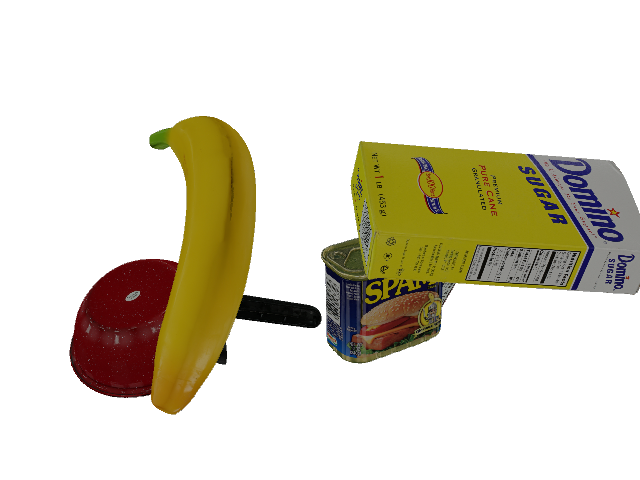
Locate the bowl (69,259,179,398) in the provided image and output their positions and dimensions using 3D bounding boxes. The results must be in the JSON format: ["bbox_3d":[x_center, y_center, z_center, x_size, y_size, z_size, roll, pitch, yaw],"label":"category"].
[{"bbox_3d":[-0.168,0.068,1.003,0.162,0.055,0.162,-9,42,8],"label":"bowl"}]

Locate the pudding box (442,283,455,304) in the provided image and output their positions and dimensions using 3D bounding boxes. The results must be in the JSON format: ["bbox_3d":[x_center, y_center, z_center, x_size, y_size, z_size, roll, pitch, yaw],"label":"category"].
[{"bbox_3d":[0.077,0.046,1.085,0.113,0.039,0.090,-6,-33,-17],"label":"pudding box"}]

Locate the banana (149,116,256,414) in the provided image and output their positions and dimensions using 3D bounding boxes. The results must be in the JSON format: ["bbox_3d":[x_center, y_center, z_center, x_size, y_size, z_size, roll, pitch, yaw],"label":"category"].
[{"bbox_3d":[-0.061,-0.004,0.561,0.037,0.198,0.070,23,-50,-28],"label":"banana"}]

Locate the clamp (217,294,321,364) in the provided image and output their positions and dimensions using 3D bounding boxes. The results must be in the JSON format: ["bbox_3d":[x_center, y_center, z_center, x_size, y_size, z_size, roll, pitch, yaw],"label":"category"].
[{"bbox_3d":[-0.126,0.076,1.188,0.210,0.036,0.164,19,22,28],"label":"clamp"}]

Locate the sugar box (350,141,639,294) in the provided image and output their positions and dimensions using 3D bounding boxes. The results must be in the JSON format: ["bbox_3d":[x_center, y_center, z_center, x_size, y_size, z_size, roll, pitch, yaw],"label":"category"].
[{"bbox_3d":[0.112,-0.015,0.676,0.176,0.048,0.093,1,43,-7],"label":"sugar box"}]

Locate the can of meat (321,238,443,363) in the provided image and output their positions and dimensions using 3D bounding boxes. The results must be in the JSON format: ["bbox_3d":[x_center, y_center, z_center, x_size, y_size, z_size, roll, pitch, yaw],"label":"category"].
[{"bbox_3d":[0.052,0.043,0.868,0.101,0.084,0.058,-16,31,-26],"label":"can of meat"}]
